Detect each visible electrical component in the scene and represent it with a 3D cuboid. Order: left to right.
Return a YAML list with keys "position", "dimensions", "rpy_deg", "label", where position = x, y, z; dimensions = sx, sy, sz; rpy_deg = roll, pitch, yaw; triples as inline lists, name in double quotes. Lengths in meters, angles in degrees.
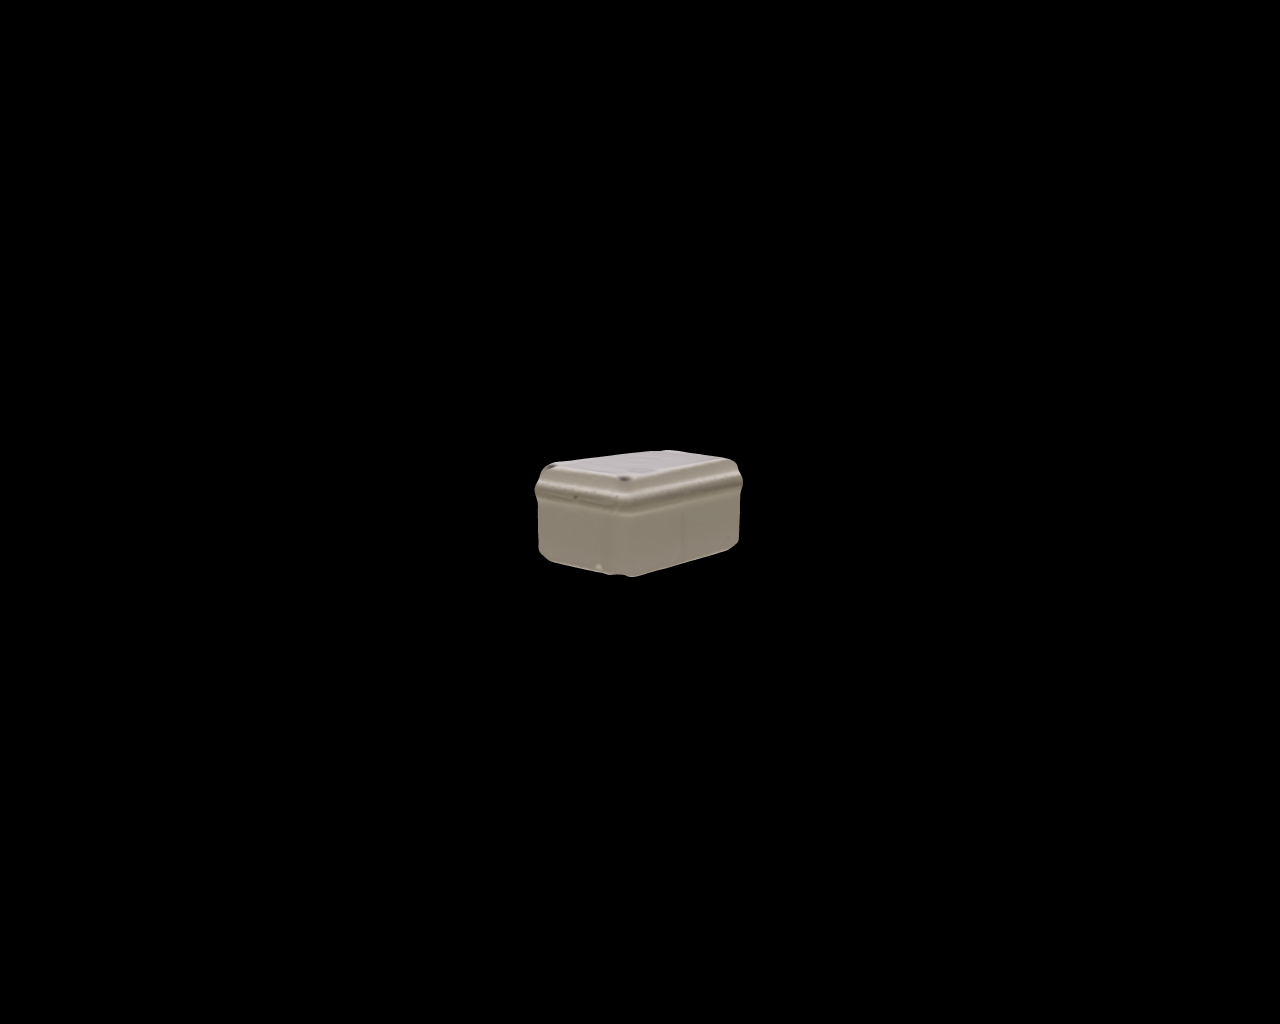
- position: [0.001, -0.003, 0.650]
  dimensions: [0.078, 0.057, 0.113]
  rpy_deg: [10, 15, 42]
  label: "electrical component"
